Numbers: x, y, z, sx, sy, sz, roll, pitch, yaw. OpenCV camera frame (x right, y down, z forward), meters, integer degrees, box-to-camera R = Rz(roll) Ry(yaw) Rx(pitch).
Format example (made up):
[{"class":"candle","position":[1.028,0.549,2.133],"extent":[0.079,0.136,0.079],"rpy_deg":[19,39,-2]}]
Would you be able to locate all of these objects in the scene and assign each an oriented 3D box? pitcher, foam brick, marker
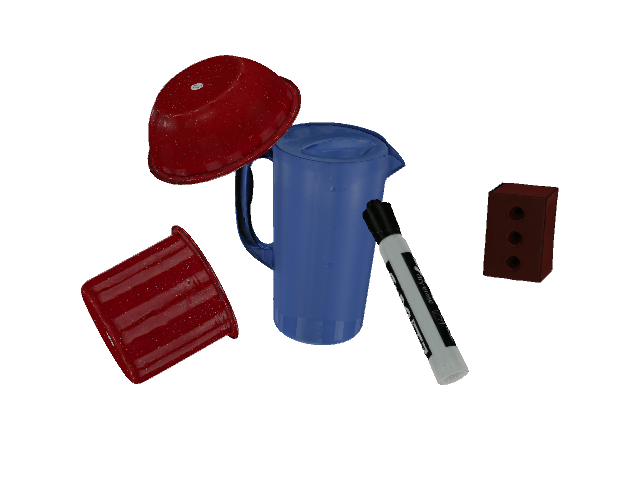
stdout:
[{"class":"pitcher","position":[-0.006,-0.007,1.229],"extent":[0.144,0.243,0.149],"rpy_deg":[-19,33,-41]},{"class":"foam brick","position":[0.176,-0.008,0.935],"extent":[0.053,0.078,0.051],"rpy_deg":[7,16,22]},{"class":"marker","position":[0.053,0.027,0.625],"extent":[0.020,0.121,0.020],"rpy_deg":[-19,-26,-9]}]

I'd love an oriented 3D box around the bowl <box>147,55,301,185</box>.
[{"class":"bowl","position":[-0.102,-0.125,1.002],"extent":[0.162,0.055,0.162],"rpy_deg":[-18,37,14]}]

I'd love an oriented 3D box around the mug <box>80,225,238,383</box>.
[{"class":"mug","position":[-0.121,0.045,0.767],"extent":[0.081,0.093,0.117],"rpy_deg":[-29,27,-17]}]
